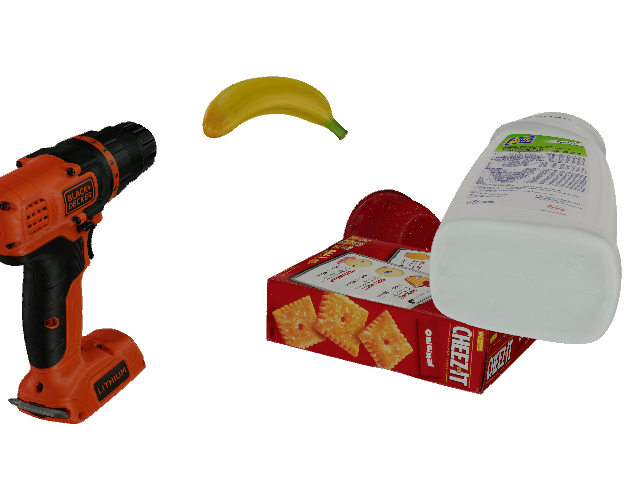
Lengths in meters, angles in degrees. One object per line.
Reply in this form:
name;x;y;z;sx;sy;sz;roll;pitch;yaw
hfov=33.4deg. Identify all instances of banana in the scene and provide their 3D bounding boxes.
banana;-0.050;-0.133;1.059;0.197;0.070;0.037;-7;-38;-46

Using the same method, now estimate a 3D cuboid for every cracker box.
cracker box;0.081;0.063;0.986;0.214;0.072;0.163;12;20;27

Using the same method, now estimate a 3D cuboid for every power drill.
power drill;-0.170;0.019;0.760;0.057;0.188;0.184;8;24;24

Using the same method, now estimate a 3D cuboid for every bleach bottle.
bleach bottle;0.141;-0.027;0.656;0.103;0.068;0.250;9;26;17

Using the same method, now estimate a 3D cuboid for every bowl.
bowl;0.101;0.019;1.210;0.161;0.162;0.055;0;-6;-43
